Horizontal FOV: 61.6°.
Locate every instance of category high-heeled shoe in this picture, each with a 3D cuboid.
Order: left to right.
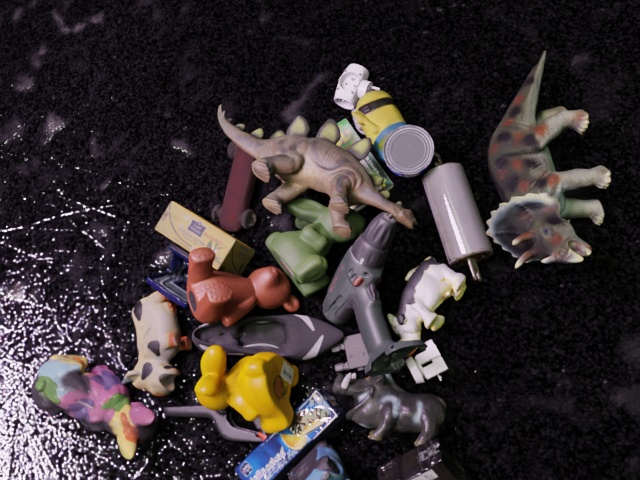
[{"bbox_3d":[-0.093,0.162,0.935,0.249,0.145,0.086,-11,68,18],"label":"high-heeled shoe"}]

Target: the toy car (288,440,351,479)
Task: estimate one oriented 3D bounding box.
[{"bbox_3d":[0.005,0.397,0.850,0.109,0.161,0.103,-45,87,0],"label":"toy car"}]

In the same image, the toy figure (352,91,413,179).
[{"bbox_3d":[0.130,-0.199,1.001,0.089,0.082,0.180,-33,64,-5],"label":"toy figure"}]

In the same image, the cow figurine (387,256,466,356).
[{"bbox_3d":[0.166,0.110,0.912,0.098,0.068,0.167,37,85,28],"label":"cow figurine"}]

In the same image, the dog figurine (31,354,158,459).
[{"bbox_3d":[-0.400,0.306,0.984,0.219,0.191,0.108,20,76,36],"label":"dog figurine"}]

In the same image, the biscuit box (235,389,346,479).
[{"bbox_3d":[-0.049,0.345,0.920,0.202,0.062,0.059,-45,67,1],"label":"biscuit box"}]

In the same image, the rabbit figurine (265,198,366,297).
[{"bbox_3d":[-0.002,-0.003,0.987,0.170,0.121,0.159,-36,59,-11],"label":"rabbit figurine"}]

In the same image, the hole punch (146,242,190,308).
[{"bbox_3d":[-0.250,0.077,1.023,0.142,0.115,0.092,26,80,21],"label":"hole punch"}]

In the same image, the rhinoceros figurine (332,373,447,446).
[{"bbox_3d":[0.110,0.272,0.885,0.191,0.073,0.112,11,80,19],"label":"rhinoceros figurine"}]

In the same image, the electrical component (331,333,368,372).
[{"bbox_3d":[0.068,0.197,0.945,0.094,0.021,0.063,-16,72,12],"label":"electrical component"}]

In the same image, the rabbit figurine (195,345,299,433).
[{"bbox_3d":[-0.143,0.250,0.900,0.173,0.162,0.122,-13,54,29],"label":"rabbit figurine"}]

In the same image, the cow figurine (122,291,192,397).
[{"bbox_3d":[-0.317,0.202,1.029,0.127,0.085,0.195,-23,67,13],"label":"cow figurine"}]

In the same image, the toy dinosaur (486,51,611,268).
[{"bbox_3d":[0.348,-0.124,0.891,0.192,0.131,0.405,-12,64,5],"label":"toy dinosaur"}]

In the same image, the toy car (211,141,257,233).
[{"bbox_3d":[-0.155,-0.113,1.079,0.089,0.053,0.202,8,82,30],"label":"toy car"}]

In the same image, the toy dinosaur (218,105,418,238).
[{"bbox_3d":[-0.031,-0.138,0.973,0.472,0.105,0.198,27,50,16],"label":"toy dinosaur"}]

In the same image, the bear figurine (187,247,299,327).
[{"bbox_3d":[-0.126,0.080,0.938,0.196,0.131,0.120,-9,54,-28],"label":"bear figurine"}]

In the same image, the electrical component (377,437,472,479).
[{"bbox_3d":[0.168,0.379,0.817,0.115,0.058,0.134,-32,107,16],"label":"electrical component"}]

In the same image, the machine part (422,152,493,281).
[{"bbox_3d":[0.236,-0.043,0.928,0.079,0.079,0.243,-19,70,12],"label":"machine part"}]

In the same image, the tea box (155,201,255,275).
[{"bbox_3d":[-0.223,0.000,1.047,0.170,0.098,0.068,29,86,20],"label":"tea box"}]

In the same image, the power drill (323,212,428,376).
[{"bbox_3d":[0.089,0.099,0.865,0.232,0.086,0.207,-56,51,40],"label":"power drill"}]
